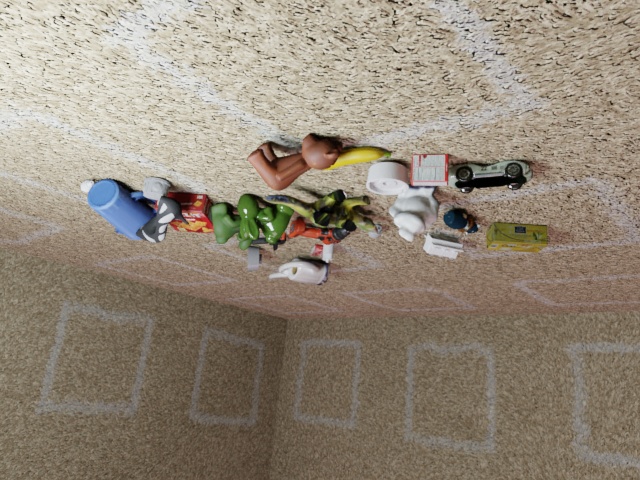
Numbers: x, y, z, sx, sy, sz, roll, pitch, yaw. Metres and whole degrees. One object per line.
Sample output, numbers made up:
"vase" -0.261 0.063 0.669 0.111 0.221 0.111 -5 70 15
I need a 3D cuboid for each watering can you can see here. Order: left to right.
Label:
"watering can" -0.091 0.149 2.361 0.224 0.105 0.343 12 162 -23

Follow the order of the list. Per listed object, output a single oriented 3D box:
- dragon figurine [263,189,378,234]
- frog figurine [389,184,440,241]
"dragon figurine" 0.005 -0.080 1.599 0.409 0.123 0.241 12 170 -15
"frog figurine" 0.262 -0.068 1.432 0.137 0.162 0.121 8 164 -8
